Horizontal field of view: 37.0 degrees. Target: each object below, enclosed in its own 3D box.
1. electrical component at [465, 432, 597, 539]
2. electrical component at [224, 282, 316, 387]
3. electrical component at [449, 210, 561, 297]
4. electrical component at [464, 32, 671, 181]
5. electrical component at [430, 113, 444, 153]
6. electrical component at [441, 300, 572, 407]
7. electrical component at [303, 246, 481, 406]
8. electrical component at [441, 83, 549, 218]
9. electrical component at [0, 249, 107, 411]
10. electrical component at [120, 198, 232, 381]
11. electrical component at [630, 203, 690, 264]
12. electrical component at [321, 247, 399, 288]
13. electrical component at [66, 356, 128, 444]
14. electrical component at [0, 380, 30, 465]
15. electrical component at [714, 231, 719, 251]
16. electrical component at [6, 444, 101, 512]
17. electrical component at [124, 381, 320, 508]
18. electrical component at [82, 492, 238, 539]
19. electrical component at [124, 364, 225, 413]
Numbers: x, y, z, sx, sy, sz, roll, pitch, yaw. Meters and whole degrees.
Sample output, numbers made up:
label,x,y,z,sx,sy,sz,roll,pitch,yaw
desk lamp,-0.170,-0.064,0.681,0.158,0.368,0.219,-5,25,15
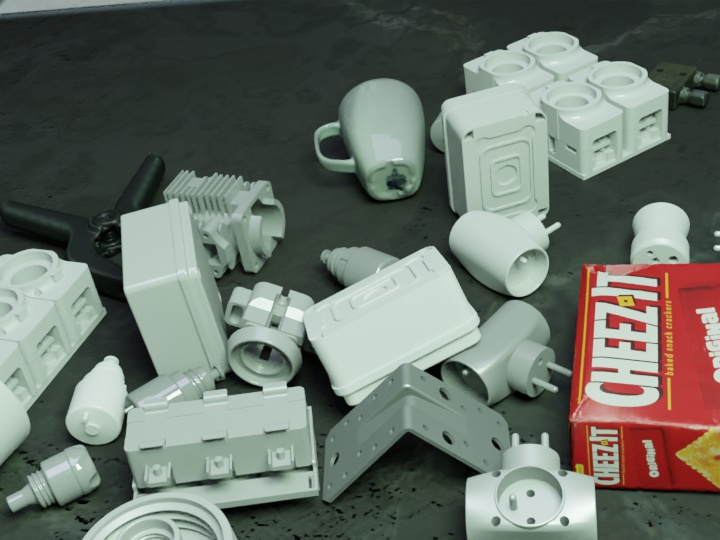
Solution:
label,x,y,z,sx,sy,sz,roll,pitch,yaw
electrical component,0.106,0.135,0.667,0.077,0.044,0.079,-3,48,11
electrical component,-0.067,0.051,0.814,0.078,0.058,0.057,18,43,-2
electrical component,0.126,-0.023,0.875,0.079,0.043,0.077,-30,38,-18
electrical component,0.196,-0.168,1.045,0.105,0.060,0.186,-26,39,-20
electrical component,0.097,-0.146,1.055,0.040,0.040,0.078,7,39,22
electrical component,0.112,0.066,0.764,0.079,0.044,0.077,22,47,36
electrical component,0.022,0.039,0.771,0.113,0.057,0.078,-27,17,0
electrical component,0.115,-0.095,0.922,0.078,0.113,0.057,-16,40,-8
electrical component,-0.287,0.053,0.863,0.089,0.061,0.150,6,39,21
electrical component,-0.144,0.019,0.835,0.056,0.108,0.108,-16,36,-3
electrical component,0.237,-0.020,0.849,0.045,0.045,0.055,2,38,16
electrical component,0.000,0.000,0.883,0.078,0.040,0.040,22,47,36
electrical component,-0.193,0.094,0.803,0.040,0.040,0.078,-6,36,5
electrical component,-0.296,0.109,0.756,0.108,0.108,0.060,9,46,24
electrical component,0.311,-0.021,0.826,0.074,0.052,0.138,3,38,18
electrical component,-0.213,0.147,0.742,0.061,0.035,0.035,-26,39,-16
electrical component,-0.092,0.119,0.721,0.121,0.063,0.078,-7,36,-1
electrical component,-0.122,0.183,0.649,0.108,0.060,0.108,-7,36,5
electrical component,-0.135,0.094,0.790,0.078,0.040,0.040,-31,41,-26
